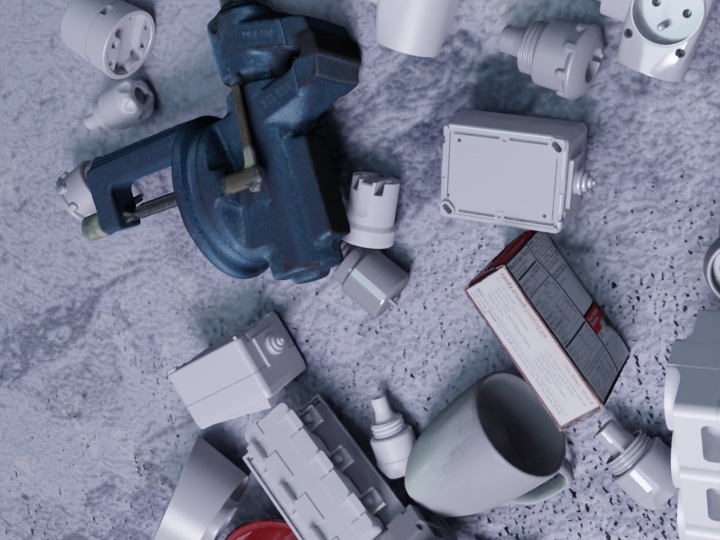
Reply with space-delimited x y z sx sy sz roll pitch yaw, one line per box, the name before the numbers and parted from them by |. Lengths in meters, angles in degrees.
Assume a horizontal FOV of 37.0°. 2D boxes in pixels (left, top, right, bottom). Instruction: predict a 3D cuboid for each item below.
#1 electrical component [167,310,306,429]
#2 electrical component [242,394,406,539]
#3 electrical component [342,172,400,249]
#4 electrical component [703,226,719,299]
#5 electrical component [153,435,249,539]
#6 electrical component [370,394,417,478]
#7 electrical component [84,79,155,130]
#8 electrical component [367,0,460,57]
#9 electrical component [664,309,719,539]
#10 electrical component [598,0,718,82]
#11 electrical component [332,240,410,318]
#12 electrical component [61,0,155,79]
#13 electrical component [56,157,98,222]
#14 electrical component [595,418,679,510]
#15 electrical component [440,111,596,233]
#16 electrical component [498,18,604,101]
electrical component | -0.089 0.079 0.842 0.096 0.062 0.061 -28 94 32
electrical component | -0.031 0.161 0.813 0.079 0.063 0.121 -41 64 1
electrical component | 0.008 -0.043 0.762 0.040 0.040 0.046 17 109 21
electrical component | 0.235 -0.006 0.649 0.048 0.055 0.066 2 108 27
electrical component | -0.138 0.194 0.891 0.064 0.099 0.099 31 119 7
electrical component | 0.024 0.125 0.817 0.035 0.035 0.061 -15 97 31
electrical component | -0.190 -0.125 0.836 0.061 0.035 0.035 -19 99 33
electrical component | 0.024 -0.188 0.698 0.079 0.043 0.077 24 117 18
electrical component | 0.225 0.108 0.650 0.062 0.089 0.150 3 129 27
electrical component | 0.168 -0.161 0.633 0.079 0.044 0.077 26 118 17
electrical component | 0.000 0.000 0.780 0.078 0.040 0.040 40 121 10
electrical component | -0.190 -0.178 0.805 0.047 0.055 0.055 31 119 18
electrical component | -0.208 -0.070 0.860 0.062 0.048 0.048 -35 90 25
electrical component | 0.188 0.129 0.729 0.062 0.043 0.043 45 122 8
electrical component | 0.106 -0.065 0.690 0.096 0.061 0.061 10 112 24
electrical component | 0.117 -0.136 0.670 0.062 0.048 0.048 24 117 25
